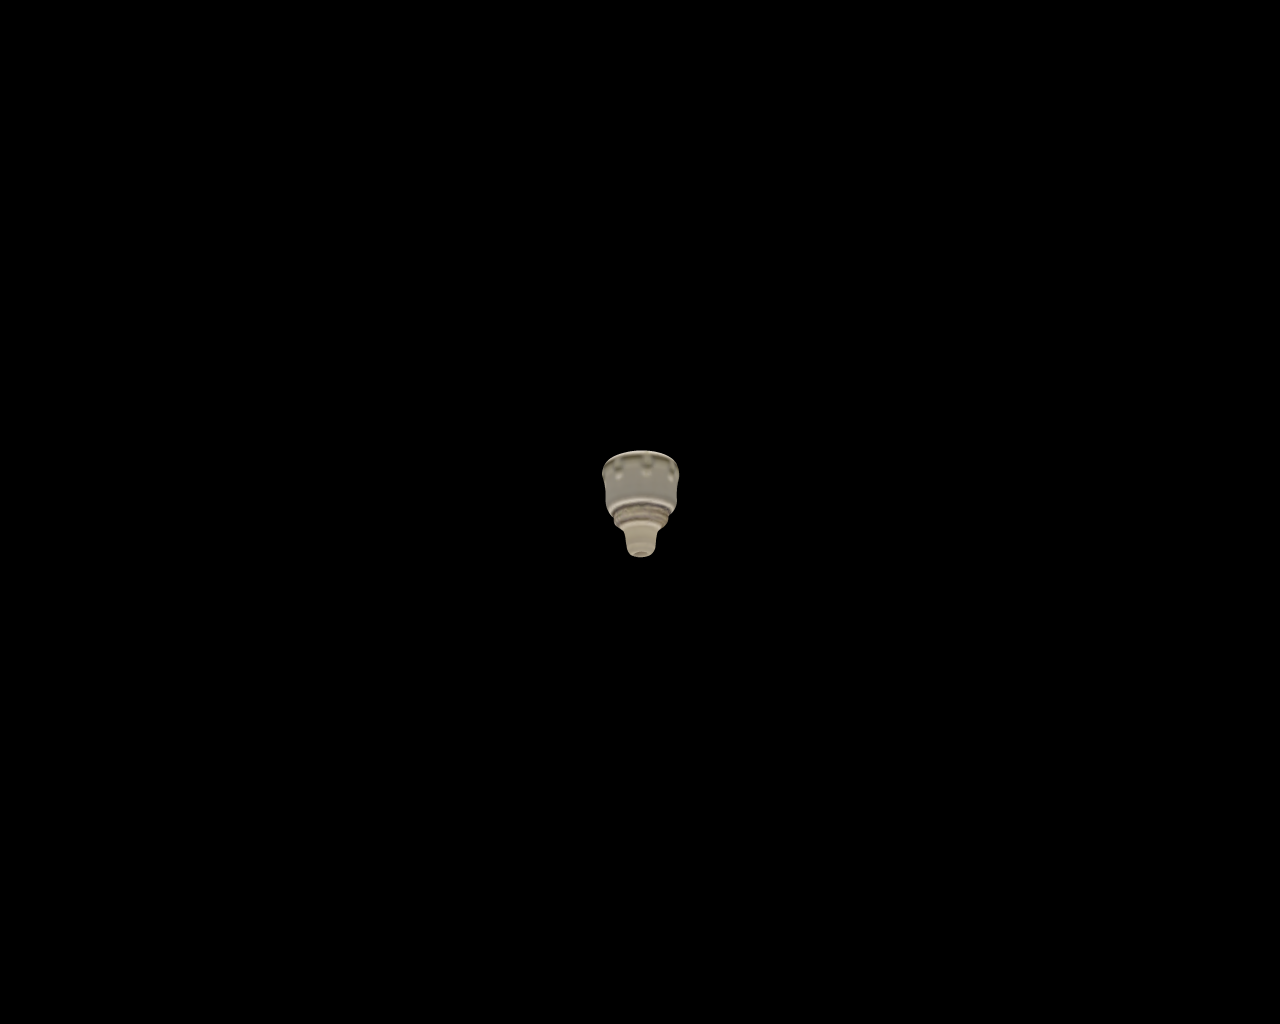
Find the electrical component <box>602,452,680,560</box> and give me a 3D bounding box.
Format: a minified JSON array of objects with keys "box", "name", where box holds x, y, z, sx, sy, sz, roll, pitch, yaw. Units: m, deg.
[{"box":[0.001,-0.003,0.650,0.048,0.062,0.048,0,-19,0],"name":"electrical component"}]
